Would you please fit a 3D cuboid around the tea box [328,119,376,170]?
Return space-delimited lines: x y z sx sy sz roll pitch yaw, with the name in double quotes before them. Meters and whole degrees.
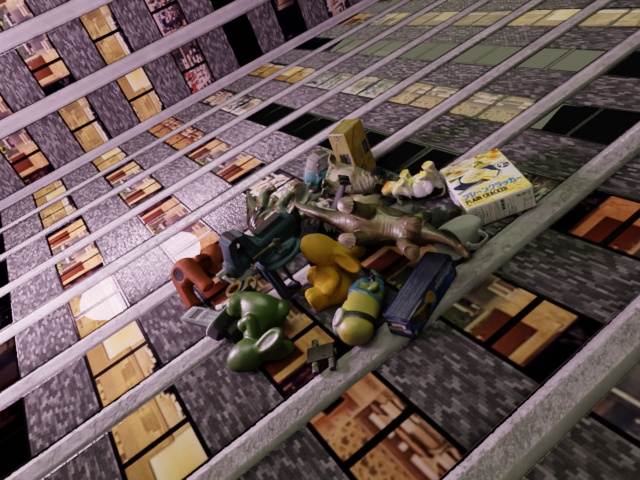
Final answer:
"tea box" 0.099 -0.270 1.631 0.068 0.169 0.098 7 45 42

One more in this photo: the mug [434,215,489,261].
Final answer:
"mug" 0.325 -0.013 1.198 0.107 0.080 0.110 -36 28 -33

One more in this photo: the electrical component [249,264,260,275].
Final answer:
"electrical component" -0.169 0.051 1.437 0.045 0.078 0.102 -57 39 19

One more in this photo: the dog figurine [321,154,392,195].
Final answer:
"dog figurine" 0.109 -0.169 1.577 0.191 0.121 0.172 14 7 2

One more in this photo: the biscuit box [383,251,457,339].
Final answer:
"biscuit box" 0.211 0.109 1.112 0.063 0.059 0.203 8 44 41

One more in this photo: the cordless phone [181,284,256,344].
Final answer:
"cordless phone" -0.242 0.170 1.301 0.184 0.088 0.146 5 42 44

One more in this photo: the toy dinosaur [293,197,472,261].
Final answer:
"toy dinosaur" 0.111 -0.035 1.193 0.472 0.105 0.198 19 9 25

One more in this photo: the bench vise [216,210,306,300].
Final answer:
"bench vise" -0.116 0.058 1.232 0.129 0.240 0.223 10 51 49

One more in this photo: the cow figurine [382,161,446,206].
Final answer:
"cow figurine" 0.249 -0.138 1.431 0.167 0.098 0.068 -17 34 46

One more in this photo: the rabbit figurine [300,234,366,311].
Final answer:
"rabbit figurine" 0.021 0.059 1.205 0.162 0.173 0.122 -13 30 25

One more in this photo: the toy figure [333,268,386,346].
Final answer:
"toy figure" 0.092 0.139 1.128 0.089 0.082 0.180 1 38 37

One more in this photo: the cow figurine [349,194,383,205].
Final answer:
"cow figurine" 0.114 -0.048 1.385 0.127 0.085 0.195 -10 32 29

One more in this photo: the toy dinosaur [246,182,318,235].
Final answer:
"toy dinosaur" -0.142 -0.059 1.539 0.405 0.131 0.192 7 56 55

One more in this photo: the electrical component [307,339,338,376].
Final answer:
"electrical component" 0.006 0.234 1.098 0.063 0.021 0.094 -18 32 8

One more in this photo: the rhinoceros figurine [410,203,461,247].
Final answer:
"rhinoceros figurine" 0.247 -0.044 1.295 0.190 0.073 0.112 -16 32 9

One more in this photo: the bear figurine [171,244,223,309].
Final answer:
"bear figurine" -0.306 0.084 1.459 0.120 0.132 0.196 -46 -13 29

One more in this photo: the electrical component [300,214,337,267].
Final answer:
"electrical component" -0.003 -0.004 1.362 0.058 0.114 0.134 -6 37 22

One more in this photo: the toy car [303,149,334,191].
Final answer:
"toy car" 0.013 -0.232 1.696 0.162 0.102 0.109 -33 34 -10

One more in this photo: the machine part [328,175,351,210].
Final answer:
"machine part" 0.050 -0.112 1.482 0.039 0.138 0.084 12 29 -10

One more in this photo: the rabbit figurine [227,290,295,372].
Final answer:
"rabbit figurine" -0.131 0.212 1.167 0.159 0.121 0.170 5 60 27
